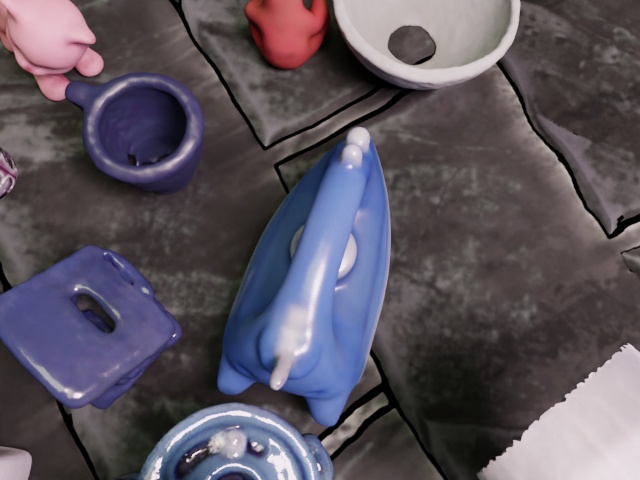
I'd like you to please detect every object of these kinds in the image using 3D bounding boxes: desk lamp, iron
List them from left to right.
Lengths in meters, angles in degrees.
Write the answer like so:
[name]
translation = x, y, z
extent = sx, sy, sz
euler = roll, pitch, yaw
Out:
[iron]
translation = 0.004, 0.002, 0.435
extent = 0.118, 0.141, 0.258
euler = 16, 74, 2
[desk lamp]
translation = 0.185, 0.176, 0.358
extent = 0.118, 0.213, 0.203
euler = -35, 79, -11

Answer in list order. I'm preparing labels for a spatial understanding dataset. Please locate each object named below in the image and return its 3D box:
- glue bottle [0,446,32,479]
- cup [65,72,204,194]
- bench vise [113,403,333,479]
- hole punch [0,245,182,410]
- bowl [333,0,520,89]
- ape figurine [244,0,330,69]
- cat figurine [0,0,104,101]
[glue bottle]
translation = -0.257, 0.155, 0.363
extent = 0.078, 0.173, 0.037
euler = 8, 74, 0
[cup]
translation = -0.148, -0.082, 0.474
extent = 0.117, 0.095, 0.092
euler = 27, 75, 5
[bench vise]
translation = -0.086, 0.181, 0.340
extent = 0.207, 0.220, 0.121
euler = -31, 78, -10
[hole punch]
translation = -0.174, 0.061, 0.436
extent = 0.108, 0.091, 0.101
euler = 43, 77, 9
[bowl]
translation = 0.092, -0.203, 0.530
extent = 0.167, 0.075, 0.167
euler = 1, 75, -2
[ape figurine]
translation = -0.031, -0.206, 0.516
extent = 0.078, 0.092, 0.076
euler = 15, 74, 2
[cat figurine]
translation = -0.240, -0.183, 0.486
extent = 0.067, 0.118, 0.127
euler = -41, 80, -12
